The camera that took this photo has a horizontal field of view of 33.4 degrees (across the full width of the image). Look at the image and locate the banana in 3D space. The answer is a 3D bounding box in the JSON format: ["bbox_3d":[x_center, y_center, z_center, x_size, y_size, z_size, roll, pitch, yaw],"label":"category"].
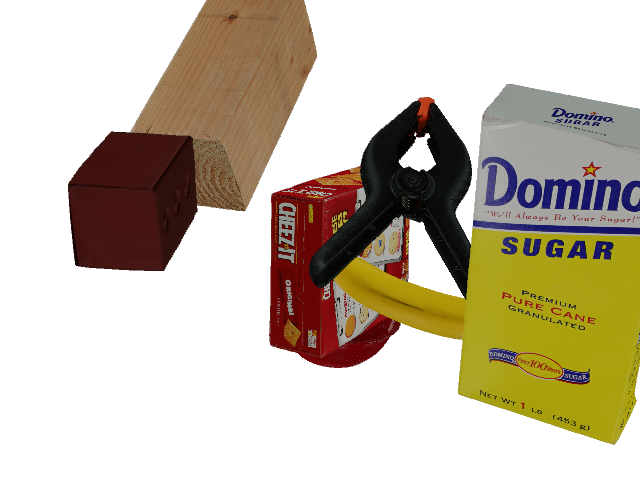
[{"bbox_3d":[0.080,0.051,0.938,0.198,0.037,0.069,18,15,25],"label":"banana"}]

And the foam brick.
[{"bbox_3d":[-0.106,-0.024,0.613,0.051,0.053,0.078,5,30,8],"label":"foam brick"}]

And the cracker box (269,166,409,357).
[{"bbox_3d":[0.024,0.014,1.146,0.072,0.164,0.213,8,15,28],"label":"cracker box"}]

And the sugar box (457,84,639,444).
[{"bbox_3d":[0.124,0.015,0.547,0.093,0.176,0.048,15,38,23],"label":"sugar box"}]

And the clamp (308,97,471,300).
[{"bbox_3d":[0.054,-0.028,0.746,0.120,0.171,0.039,4,-36,-4],"label":"clamp"}]

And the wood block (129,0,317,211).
[{"bbox_3d":[-0.082,-0.136,0.973,0.091,0.206,0.090,8,-37,20],"label":"wood block"}]

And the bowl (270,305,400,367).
[{"bbox_3d":[0.017,0.112,1.321,0.162,0.055,0.162,5,23,-2],"label":"bowl"}]
